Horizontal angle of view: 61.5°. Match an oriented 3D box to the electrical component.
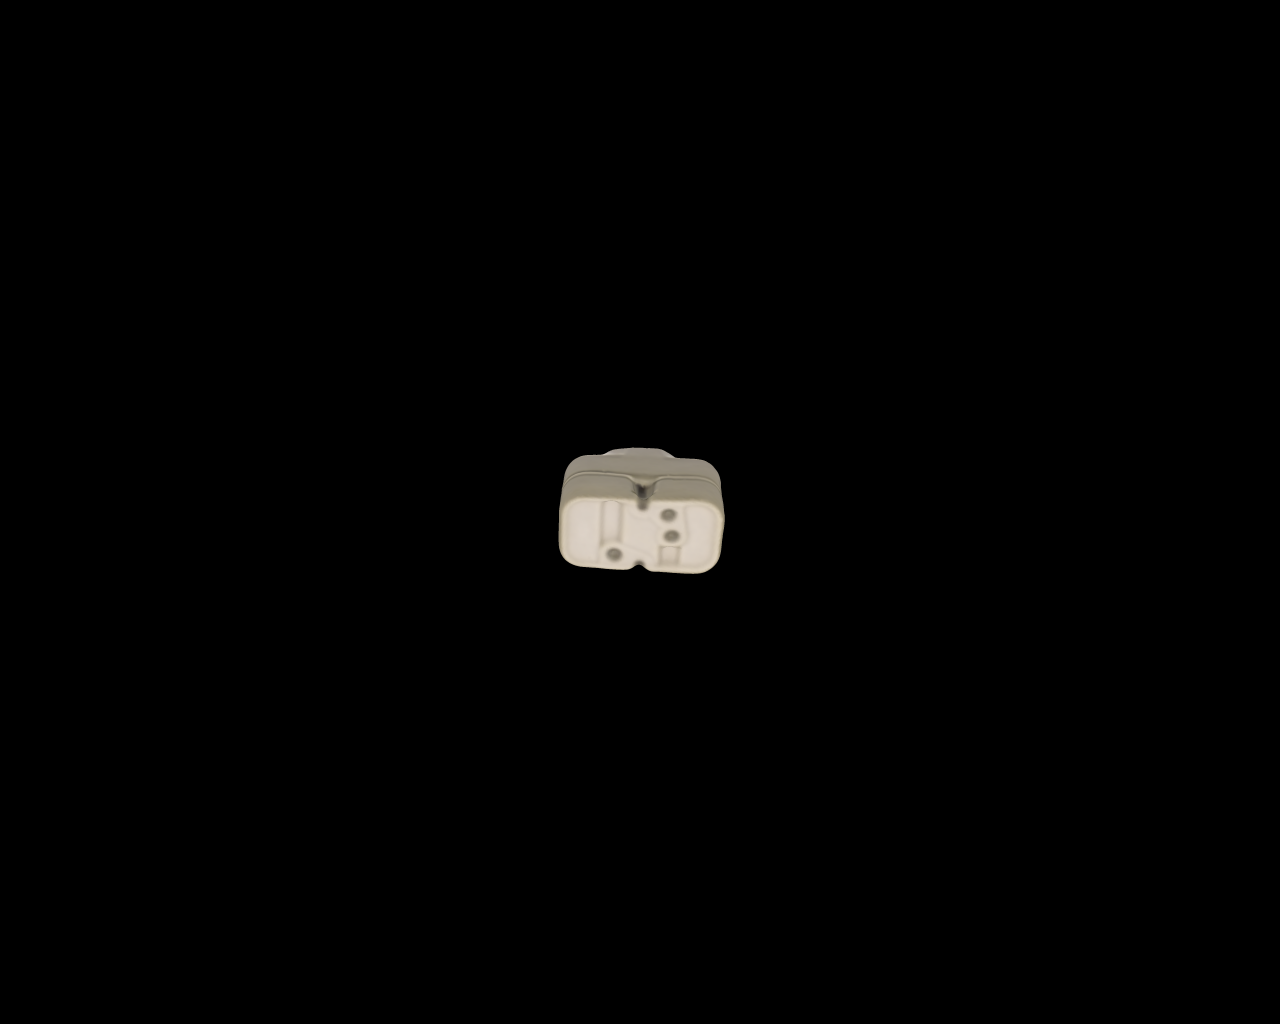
[{"bbox_3d":[0.001,-0.003,0.650,0.095,0.053,0.059,3,35,-2],"label":"electrical component"}]
